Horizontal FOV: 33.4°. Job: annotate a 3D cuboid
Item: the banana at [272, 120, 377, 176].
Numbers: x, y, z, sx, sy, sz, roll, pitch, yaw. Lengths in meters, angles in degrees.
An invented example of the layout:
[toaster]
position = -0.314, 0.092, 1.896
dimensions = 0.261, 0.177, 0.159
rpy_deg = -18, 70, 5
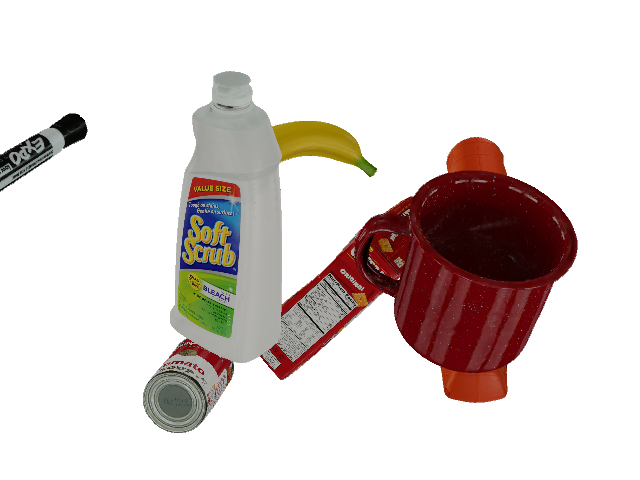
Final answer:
[banana]
position = -0.022, -0.096, 1.123
dimensions = 0.197, 0.037, 0.070
rpy_deg = -7, 49, -41

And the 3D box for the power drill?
[power drill]
position = 0.125, 0.039, 0.838
dimensions = 0.057, 0.188, 0.184
rpy_deg = 2, 41, 4

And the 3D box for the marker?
[marker]
position = -0.181, -0.050, 0.651
dimensions = 0.020, 0.020, 0.121
rpy_deg = 0, 27, 27

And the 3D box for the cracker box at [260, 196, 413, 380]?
[cracker box]
position = 0.030, 0.053, 1.259
dimensions = 0.214, 0.072, 0.164
rpy_deg = -44, -4, 30

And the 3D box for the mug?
[mug]
position = 0.076, 0.018, 0.604
dimensions = 0.117, 0.081, 0.093
rpy_deg = 12, 43, 1

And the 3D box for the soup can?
[soup can]
position = -0.135, 0.146, 1.093
dimensions = 0.068, 0.068, 0.102
rpy_deg = 0, 15, 11

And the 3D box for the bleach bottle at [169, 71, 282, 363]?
[bleach bottle]
position = -0.078, -0.022, 0.881
dimensions = 0.103, 0.251, 0.068
rpy_deg = 26, 41, 30
